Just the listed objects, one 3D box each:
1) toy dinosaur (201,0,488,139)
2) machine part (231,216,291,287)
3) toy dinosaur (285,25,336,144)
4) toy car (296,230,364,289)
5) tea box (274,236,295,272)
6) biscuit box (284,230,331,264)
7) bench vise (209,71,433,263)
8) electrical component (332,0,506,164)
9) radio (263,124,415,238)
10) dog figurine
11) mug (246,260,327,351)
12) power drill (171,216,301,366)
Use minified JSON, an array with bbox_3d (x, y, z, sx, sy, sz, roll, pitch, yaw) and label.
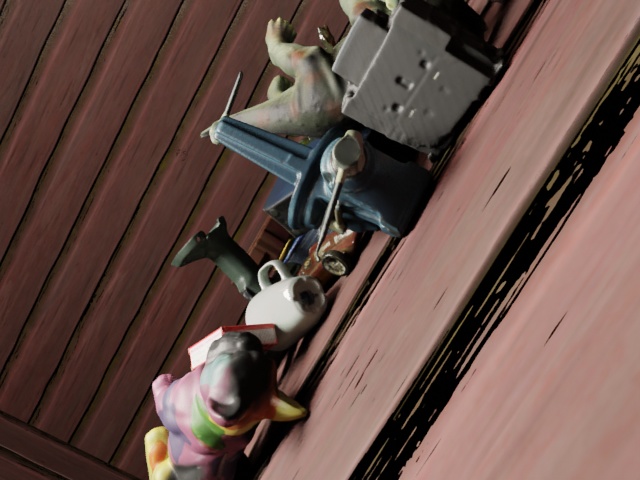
[{"bbox_3d":[0.032,-0.196,0.624,0.405,0.131,0.192,-42,50,19],"label":"toy dinosaur"},{"bbox_3d":[-0.101,0.017,1.007,0.179,0.056,0.179,-59,6,10],"label":"machine part"},{"bbox_3d":[0.022,-0.219,1.128,0.198,0.105,0.470,-37,-37,-21],"label":"toy dinosaur"},{"bbox_3d":[0.006,0.029,0.719,0.089,0.053,0.202,-61,3,-33],"label":"toy car"},{"bbox_3d":[-0.027,0.004,1.066,0.098,0.068,0.170,-58,7,24],"label":"tea box"},{"bbox_3d":[-0.002,-0.003,0.891,0.202,0.063,0.059,-54,8,47],"label":"biscuit box"},{"bbox_3d":[-0.015,-0.072,0.543,0.128,0.241,0.223,-64,-11,5],"label":"bench vise"},{"bbox_3d":[0.083,-0.152,0.495,0.114,0.134,0.058,-60,4,36],"label":"electrical component"},{"bbox_3d":[0.026,-0.097,0.728,0.230,0.073,0.131,-29,29,45],"label":"radio"},{"bbox_3d":[-0.098,0.191,0.540,0.219,0.108,0.191,-22,64,58],"label":"dog figurine"},{"bbox_3d":[-0.040,0.075,0.678,0.107,0.081,0.109,-37,64,51],"label":"mug"},{"bbox_3d":[-0.110,0.069,0.782,0.086,0.207,0.232,-53,1,30],"label":"power drill"}]
